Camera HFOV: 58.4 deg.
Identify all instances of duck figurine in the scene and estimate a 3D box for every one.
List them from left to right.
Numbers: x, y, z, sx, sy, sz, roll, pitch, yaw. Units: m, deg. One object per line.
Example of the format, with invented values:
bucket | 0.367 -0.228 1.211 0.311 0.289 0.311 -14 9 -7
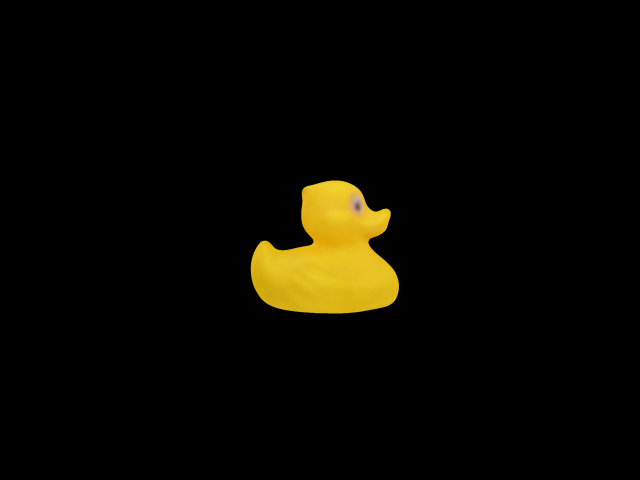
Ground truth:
duck figurine | 0.004 0.001 0.400 0.104 0.086 0.077 0 11 -2
